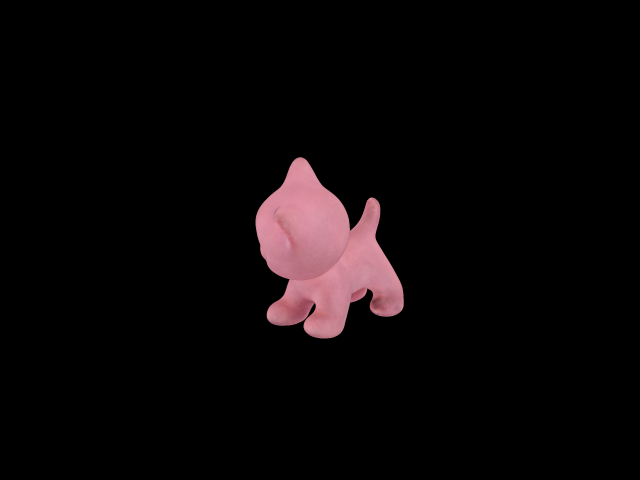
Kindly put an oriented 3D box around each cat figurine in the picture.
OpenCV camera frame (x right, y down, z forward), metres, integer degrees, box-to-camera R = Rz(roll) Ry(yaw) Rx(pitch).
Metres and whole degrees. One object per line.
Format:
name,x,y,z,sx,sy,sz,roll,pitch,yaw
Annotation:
cat figurine,0.004,0.001,0.400,0.067,0.118,0.128,11,17,42
